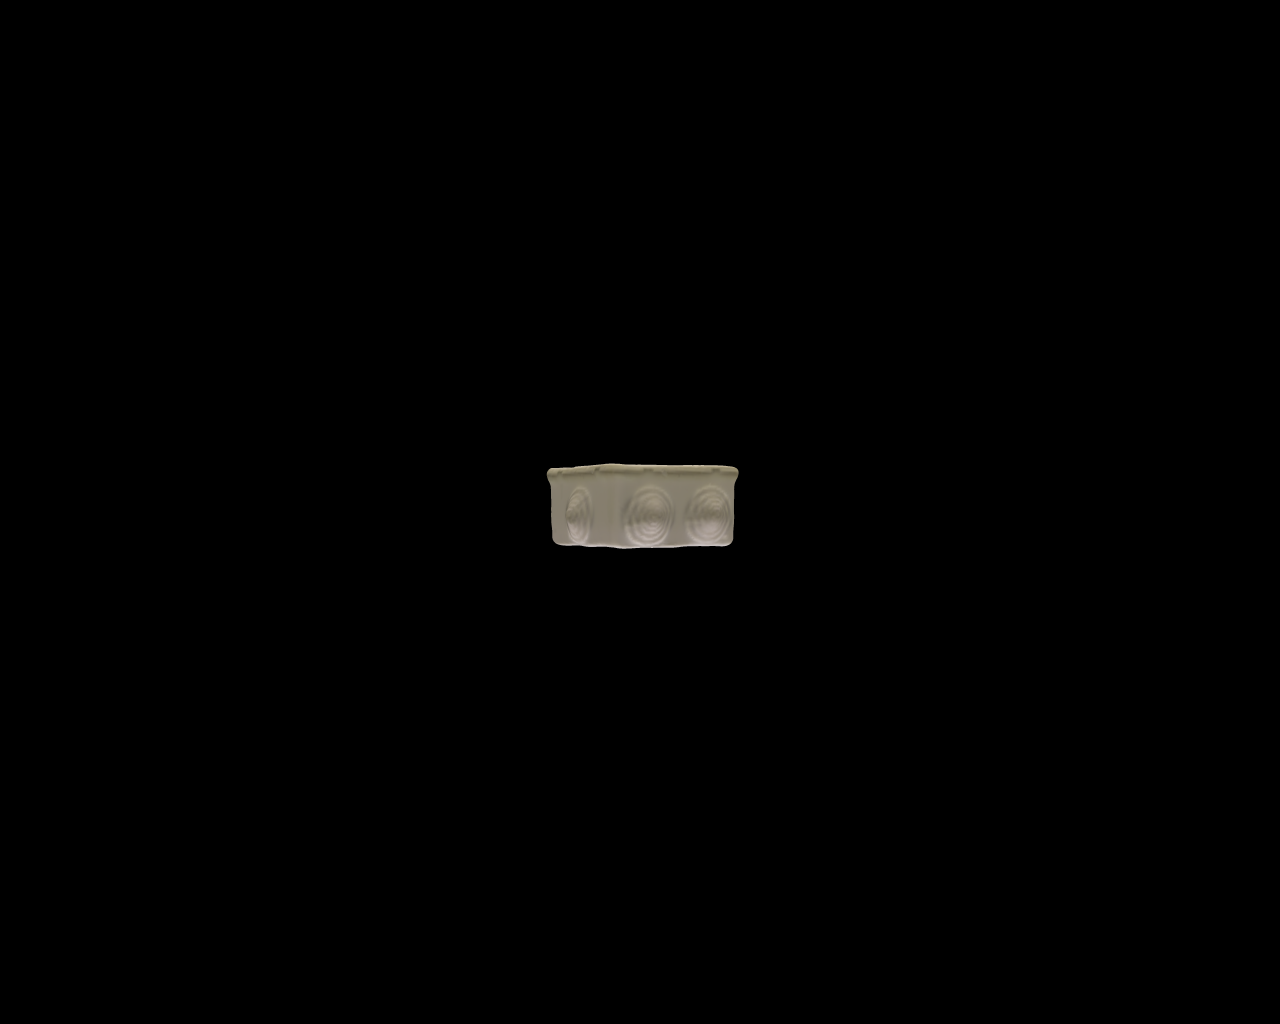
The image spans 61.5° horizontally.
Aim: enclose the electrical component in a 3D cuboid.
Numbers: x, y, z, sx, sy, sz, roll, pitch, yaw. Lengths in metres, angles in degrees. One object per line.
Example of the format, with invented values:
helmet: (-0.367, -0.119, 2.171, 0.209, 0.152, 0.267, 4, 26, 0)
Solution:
electrical component: (0.001, -0.003, 0.650, 0.100, 0.048, 0.099, 0, 0, -32)
